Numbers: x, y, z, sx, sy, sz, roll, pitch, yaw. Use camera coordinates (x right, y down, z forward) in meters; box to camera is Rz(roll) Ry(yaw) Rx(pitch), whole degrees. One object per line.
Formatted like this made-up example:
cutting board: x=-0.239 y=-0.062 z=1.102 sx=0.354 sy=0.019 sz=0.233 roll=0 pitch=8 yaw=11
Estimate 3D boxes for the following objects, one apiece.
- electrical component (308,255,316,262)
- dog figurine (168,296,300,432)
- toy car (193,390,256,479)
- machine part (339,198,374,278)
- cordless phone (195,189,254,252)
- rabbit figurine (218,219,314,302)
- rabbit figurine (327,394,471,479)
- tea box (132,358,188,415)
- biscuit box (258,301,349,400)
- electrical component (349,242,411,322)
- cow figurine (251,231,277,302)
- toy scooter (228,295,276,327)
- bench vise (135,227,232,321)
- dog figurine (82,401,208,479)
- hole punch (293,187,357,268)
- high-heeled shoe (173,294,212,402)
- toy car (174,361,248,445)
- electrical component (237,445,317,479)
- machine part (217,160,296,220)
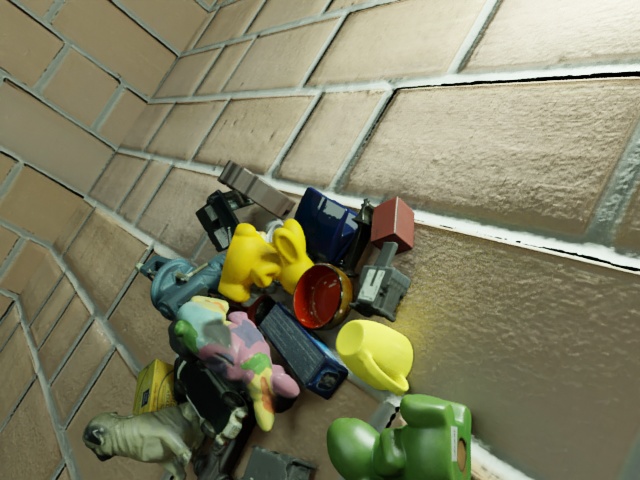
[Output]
electrical component: x=-0.002 y=-0.003 z=1.063 sx=0.063 sy=0.021 sz=0.094 roll=-31 pitch=42 yaw=30
dog figurine: x=-0.130 y=0.200 z=0.869 sx=0.108 sy=0.191 sz=0.219 roll=-52 pitch=49 yaw=1
toy car: x=-0.153 y=0.338 z=0.924 sx=0.089 sy=0.053 sz=0.202 roll=11 pitch=71 yaw=56
machine part: x=0.069 y=0.001 z=0.941 sx=0.039 sy=0.084 sz=0.139 roll=20 pitch=85 yaw=21
cordless phone: x=-0.193 y=-0.056 z=1.279 sx=0.089 sy=0.146 sz=0.184 roll=-30 pitch=2 yaw=27
rabbit figurine: x=-0.079 y=0.041 z=0.978 sx=0.122 sy=0.173 sz=0.162 roll=-52 pitch=-16 yaw=-71
rabbit figurine: x=0.090 y=0.265 z=0.646 sx=0.170 sy=0.121 sz=0.159 roll=-7 pitch=76 yaw=29
tea box: x=-0.318 y=0.337 z=1.078 sx=0.068 sy=0.098 sz=0.170 roll=-38 pitch=39 yaw=23
biscuit box: x=-0.032 y=0.181 z=0.906 sx=0.063 sy=0.059 sz=0.203 roll=-53 pitch=34 yaw=0
electrical component: x=0.101 y=0.065 z=0.859 sx=0.075 sy=0.047 sz=0.119 roll=-1 pitch=59 yaw=49
cow figurine: x=-0.144 y=0.038 z=1.124 sx=0.068 sy=0.098 sz=0.167 roll=-29 pitch=45 yaw=21
toy scooter: x=-0.162 y=0.178 z=1.051 sx=0.135 sy=0.075 sz=0.184 roll=22 pitch=76 yaw=53
bench vise: x=-0.297 y=0.074 z=1.165 sx=0.241 sy=0.128 sz=0.223 roll=15 pitch=50 yaw=30
dog figurine: x=-0.296 y=0.326 z=0.955 sx=0.172 sy=0.191 sz=0.121 roll=-53 pitch=-15 yaw=-69
hole punch: x=0.007 y=-0.025 z=0.990 sx=0.142 sy=0.092 sz=0.115 roll=33 pitch=88 yaw=32
high-heeled shoe: x=-0.285 y=0.221 z=1.158 sx=0.145 sy=0.086 sz=0.249 roll=-14 pitch=46 yaw=48
toy car: x=-0.188 y=0.267 z=0.925 sx=0.073 sy=0.056 sz=0.202 roll=-54 pitch=45 yaw=-1
electrical component: x=-0.075 y=0.381 z=0.789 sx=0.115 sy=0.058 sz=0.134 roll=-11 pitch=52 yaw=48
machine part: x=-0.140 y=-0.109 z=1.193 sx=0.056 sy=0.179 sz=0.180 roll=-58 pitch=34 yaw=0
